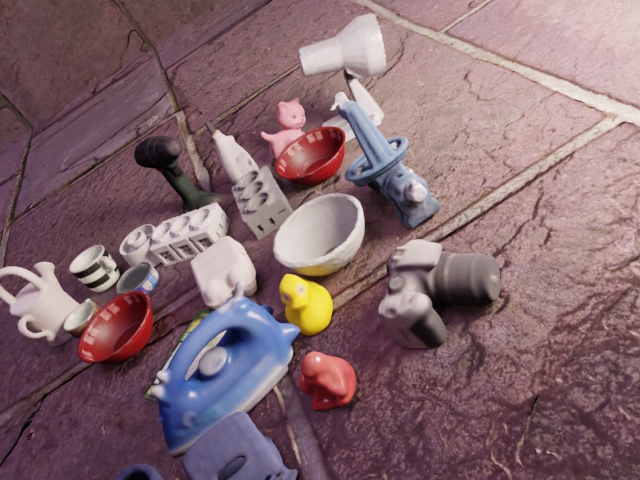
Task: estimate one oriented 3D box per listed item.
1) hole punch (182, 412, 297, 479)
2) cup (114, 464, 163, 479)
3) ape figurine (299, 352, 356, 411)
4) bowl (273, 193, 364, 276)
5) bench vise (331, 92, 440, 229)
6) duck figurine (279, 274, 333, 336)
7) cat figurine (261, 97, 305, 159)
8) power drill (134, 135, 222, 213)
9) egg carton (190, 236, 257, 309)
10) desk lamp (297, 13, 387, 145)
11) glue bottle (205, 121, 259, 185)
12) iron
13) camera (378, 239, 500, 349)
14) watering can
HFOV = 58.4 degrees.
[{"bbox_3d":[-0.101,0.286,0.712,0.109,0.091,0.100,-39,37,-7],"label":"hole punch"},{"bbox_3d":[-0.215,0.355,0.717,0.091,0.095,0.117,-28,37,8],"label":"cup"},{"bbox_3d":[0.004,0.179,0.750,0.076,0.092,0.077,-45,38,-15],"label":"ape figurine"},{"bbox_3d":[0.009,0.003,0.960,0.167,0.075,0.167,-21,38,18],"label":"bowl"},{"bbox_3d":[0.108,-0.138,0.921,0.122,0.220,0.206,-47,38,-17],"label":"bench vise"},{"bbox_3d":[-0.032,0.087,0.888,0.077,0.086,0.104,-30,37,6],"label":"duck figurine"},{"bbox_3d":[-0.076,-0.255,1.280,0.128,0.118,0.067,-40,37,-8],"label":"cat figurine"},{"bbox_3d":[-0.315,-0.147,1.265,0.228,0.209,0.076,16,59,46],"label":"power drill"},{"bbox_3d":[-0.174,0.060,1.041,0.107,0.070,0.150,-37,36,-4],"label":"egg carton"},{"bbox_3d":[0.058,-0.331,1.183,0.203,0.214,0.117,-28,37,9],"label":"desk lamp"},{"bbox_3d":[-0.199,-0.192,1.256,0.037,0.174,0.078,-8,43,31],"label":"glue bottle"},{"bbox_3d":[-0.159,0.183,0.829,0.258,0.142,0.118,-46,38,-16],"label":"iron"},{"bbox_3d":[0.159,0.060,0.760,0.136,0.101,0.143,-4,46,34],"label":"camera"},{"bbox_3d":[-0.586,0.120,1.182,0.101,0.195,0.172,-36,36,-2],"label":"watering can"}]
